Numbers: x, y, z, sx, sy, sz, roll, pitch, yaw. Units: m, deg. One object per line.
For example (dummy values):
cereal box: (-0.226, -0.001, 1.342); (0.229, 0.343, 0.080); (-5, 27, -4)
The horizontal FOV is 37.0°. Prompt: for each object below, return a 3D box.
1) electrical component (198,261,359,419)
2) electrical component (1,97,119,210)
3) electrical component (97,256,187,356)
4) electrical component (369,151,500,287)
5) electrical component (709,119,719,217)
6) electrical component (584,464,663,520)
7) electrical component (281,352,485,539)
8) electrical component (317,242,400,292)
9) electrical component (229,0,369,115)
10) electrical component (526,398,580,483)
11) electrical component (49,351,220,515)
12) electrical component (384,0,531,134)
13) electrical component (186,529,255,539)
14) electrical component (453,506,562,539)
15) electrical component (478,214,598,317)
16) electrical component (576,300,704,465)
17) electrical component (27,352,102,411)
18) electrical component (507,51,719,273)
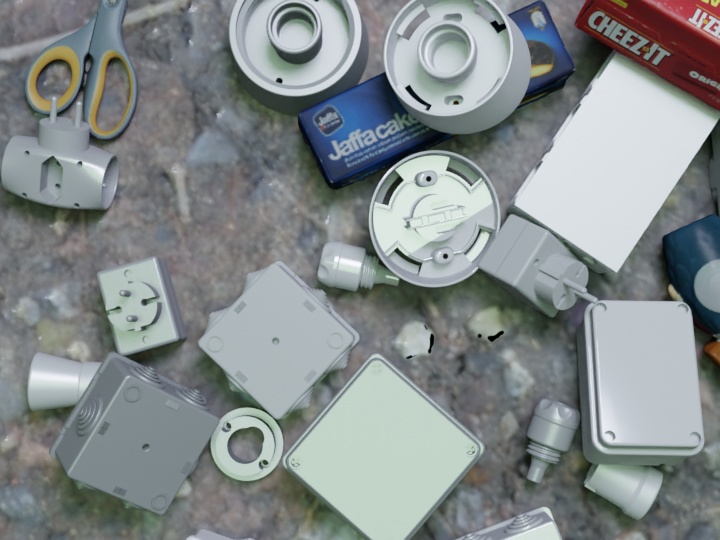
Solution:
electrical component: (-0.061, 0.053, 0.804); (0.100, 0.048, 0.099); (43, 89, 2)
electrical component: (-0.223, -0.090, 0.809); (0.077, 0.043, 0.079); (11, 111, 1)
electrical component: (-0.164, 0.027, 0.793); (0.047, 0.076, 0.065); (-16, 87, 0)
electrical component: (0.054, -0.039, 0.796); (0.099, 0.064, 0.099); (0, 96, -3)
electrical component: (0.296, -0.075, 0.799); (0.054, 0.059, 0.095); (-4, 87, 1)
electrical component: (0.195, 0.157, 0.801); (0.046, 0.040, 0.040); (28, 88, 7)
electrical component: (0.017, 0.134, 0.795); (0.109, 0.056, 0.108); (41, 88, 2)
electrical component: (0.000, 0.000, 0.813); (0.061, 0.035, 0.035); (13, 88, -1)
electrical component: (-0.047, -0.175, 0.809); (0.108, 0.060, 0.108); (0, 87, 1)
electrical component: (0.140, 0.129, 0.805); (0.035, 0.035, 0.061); (20, 91, 2)
electrical component: (-0.162, 0.121, 0.784); (0.100, 0.048, 0.099); (32, 88, -31)
electrical component: (0.067, -0.148, 0.756); (0.099, 0.064, 0.099); (-1, 87, 15)
electrical component: (-0.097, 0.248, 0.796); (0.100, 0.048, 0.099); (19, 88, 2)
electrical component: (0.116, 0.234, 0.793); (0.100, 0.048, 0.099); (-21, 87, 0)
electrical component: (0.139, 0.004, 0.779); (0.077, 0.066, 0.047); (31, 88, 44)
electrical component: (0.201, 0.081, 0.778); (0.078, 0.057, 0.113); (1, 68, 1)
electrical component: (-0.212, 0.086, 0.810); (0.065, 0.044, 0.044); (4, 87, -4)
electrical component: (0.189, -0.083, 0.800); (0.089, 0.061, 0.150); (34, 88, 2)
